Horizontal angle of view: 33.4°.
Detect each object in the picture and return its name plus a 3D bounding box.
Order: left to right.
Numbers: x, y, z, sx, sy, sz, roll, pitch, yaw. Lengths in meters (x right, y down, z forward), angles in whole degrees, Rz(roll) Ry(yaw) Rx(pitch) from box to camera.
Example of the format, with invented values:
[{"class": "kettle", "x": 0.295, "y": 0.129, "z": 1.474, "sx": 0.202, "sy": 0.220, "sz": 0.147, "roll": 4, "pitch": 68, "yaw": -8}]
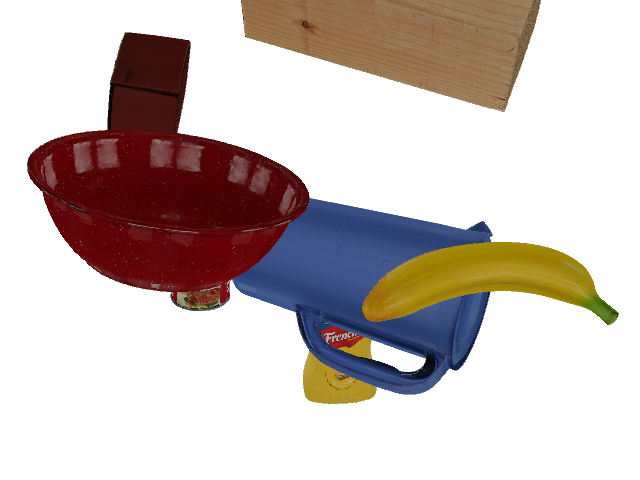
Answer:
[{"class": "foam brick", "x": -0.131, "y": -0.116, "z": 0.814, "sx": 0.053, "sy": 0.051, "sz": 0.078, "roll": 8, "pitch": 40, "yaw": -5}, {"class": "bowl", "x": -0.090, "y": -0.014, "z": 0.622, "sx": 0.162, "sy": 0.055, "sz": 0.162, "roll": 9, "pitch": 21, "yaw": -4}, {"class": "soup can", "x": -0.136, "y": 0.018, "z": 1.196, "sx": 0.068, "sy": 0.102, "sz": 0.068, "roll": 1, "pitch": 25, "yaw": -1}, {"class": "mustard bottle", "x": 0.026, "y": 0.115, "z": 1.382, "sx": 0.096, "sy": 0.192, "sz": 0.058, "roll": -1, "pitch": 19, "yaw": -4}, {"class": "pitcher", "x": 0.036, "y": 0.039, "z": 1.025, "sx": 0.243, "sy": 0.145, "sz": 0.149, "roll": 15, "pitch": 20, "yaw": 19}, {"class": "wood block", "x": 0.053, "y": -0.180, "z": 0.782, "sx": 0.206, "sy": 0.090, "sz": 0.091, "roll": 18, "pitch": -27, "yaw": 11}, {"class": "banana", "x": 0.122, "y": 0.030, "z": 0.791, "sx": 0.197, "sy": 0.037, "sz": 0.069, "roll": 0, "pitch": 36, "yaw": -12}]
